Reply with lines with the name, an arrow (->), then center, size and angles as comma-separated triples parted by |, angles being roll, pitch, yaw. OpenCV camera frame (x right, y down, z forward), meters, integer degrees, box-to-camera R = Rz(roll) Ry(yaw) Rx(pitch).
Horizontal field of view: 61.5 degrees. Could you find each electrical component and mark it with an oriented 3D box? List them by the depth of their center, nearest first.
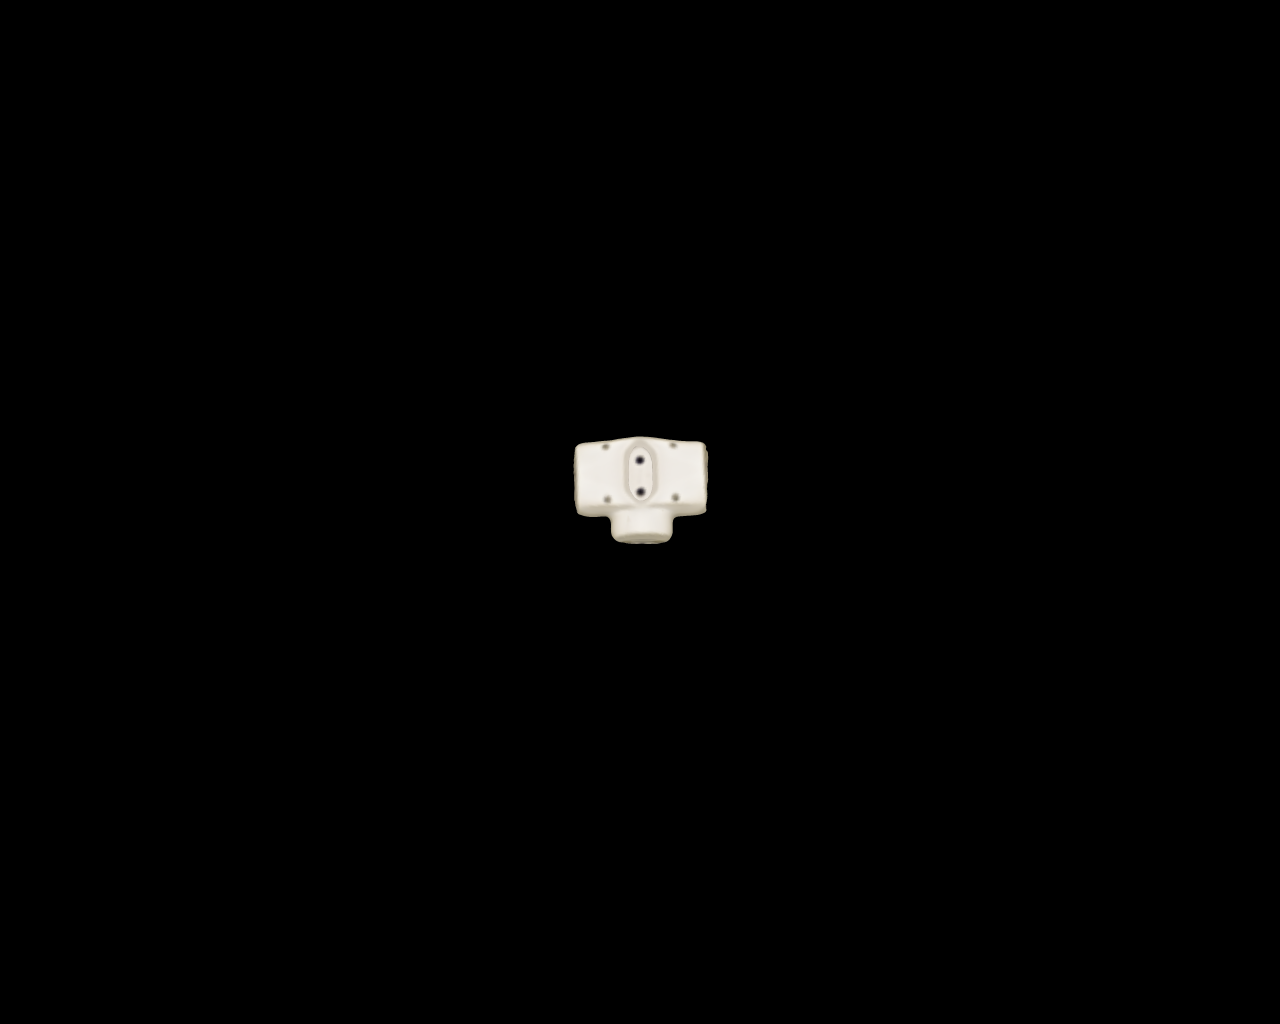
electrical component -> 0.001, -0.003, 0.650 | 0.077, 0.079, 0.043 | 0, -9, 0
